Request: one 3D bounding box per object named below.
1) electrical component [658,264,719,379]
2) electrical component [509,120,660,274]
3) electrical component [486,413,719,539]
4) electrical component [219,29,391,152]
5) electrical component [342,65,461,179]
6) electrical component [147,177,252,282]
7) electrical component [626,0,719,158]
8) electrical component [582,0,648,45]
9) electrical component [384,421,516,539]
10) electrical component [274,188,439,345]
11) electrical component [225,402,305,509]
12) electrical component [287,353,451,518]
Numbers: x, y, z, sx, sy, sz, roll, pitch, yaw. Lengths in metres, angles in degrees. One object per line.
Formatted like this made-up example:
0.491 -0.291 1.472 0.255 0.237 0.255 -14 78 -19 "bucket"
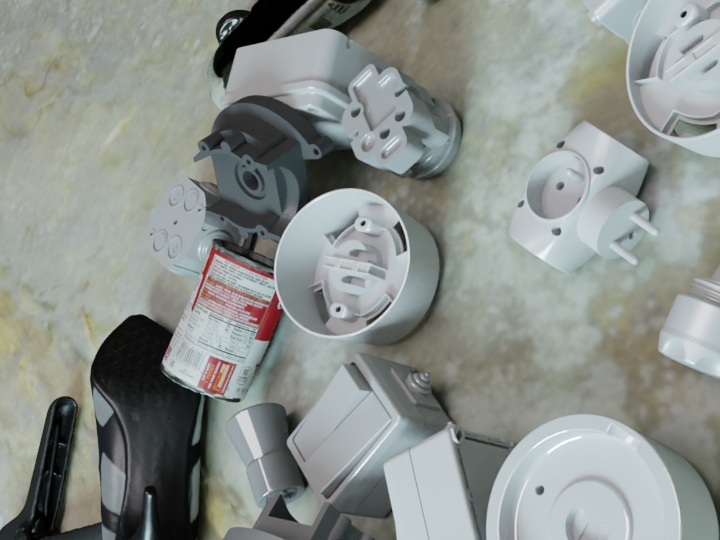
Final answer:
0.178 0.021 0.534 0.043 0.043 0.062 25 92 47 "electrical component"
0.133 -0.032 0.598 0.077 0.044 0.079 -57 45 13 "electrical component"
0.124 0.129 0.534 0.108 0.060 0.108 -18 63 40 "electrical component"
-0.039 -0.125 0.779 0.113 0.078 0.057 0 72 45 "electrical component"
0.030 -0.094 0.714 0.058 0.057 0.078 -41 50 27 "electrical component"
-0.126 -0.031 0.850 0.080 0.051 0.080 -18 63 40 "electrical component"
0.187 -0.110 0.559 0.099 0.064 0.099 -18 63 40 "electrical component"
0.153 -0.181 0.621 0.061 0.062 0.096 -42 50 26 "electrical component"
0.054 0.133 0.601 0.061 0.062 0.096 -34 54 32 "electrical component"
0.000 0.000 0.703 0.099 0.064 0.099 -18 63 40 "electrical component"
-0.063 0.129 0.736 0.044 0.044 0.065 -40 56 27 "electrical component"
0.007 0.097 0.662 0.096 0.061 0.061 -53 46 17 "electrical component"
